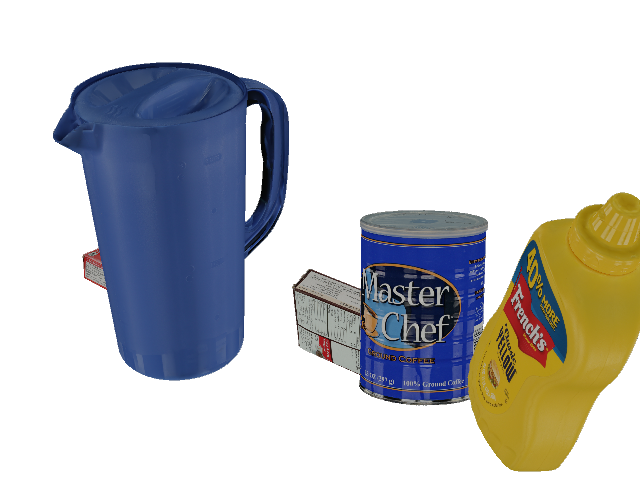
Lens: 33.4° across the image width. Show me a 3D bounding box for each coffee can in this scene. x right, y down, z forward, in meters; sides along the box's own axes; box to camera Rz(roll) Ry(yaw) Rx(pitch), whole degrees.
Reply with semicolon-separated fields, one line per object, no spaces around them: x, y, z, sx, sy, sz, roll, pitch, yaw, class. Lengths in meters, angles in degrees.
0.083;0.051;0.870;0.103;0.140;0.103;0;10;0;coffee can

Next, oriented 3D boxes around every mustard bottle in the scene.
0.139;0.045;0.608;0.058;0.096;0.192;2;-42;-12;mustard bottle

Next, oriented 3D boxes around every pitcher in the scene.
-0.111;-0.015;0.863;0.149;0.243;0.145;6;31;12;pitcher

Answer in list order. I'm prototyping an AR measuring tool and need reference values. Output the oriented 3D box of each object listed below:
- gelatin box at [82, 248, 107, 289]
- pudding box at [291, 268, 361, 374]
-0.177;0.028;1.047;0.089;0.030;0.073;24;31;30;gelatin box
0.027;0.089;1.108;0.114;0.090;0.039;20;44;27;pudding box
